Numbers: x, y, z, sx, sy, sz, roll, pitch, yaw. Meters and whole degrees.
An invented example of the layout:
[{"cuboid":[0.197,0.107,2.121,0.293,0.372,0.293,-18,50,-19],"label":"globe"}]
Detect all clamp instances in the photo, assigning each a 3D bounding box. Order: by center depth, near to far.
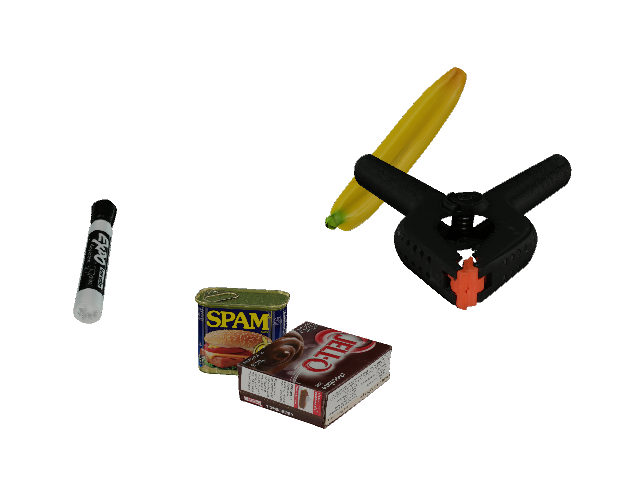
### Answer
[{"cuboid":[0.091,-0.016,0.749,0.165,0.036,0.209,3,27,13],"label":"clamp"}]

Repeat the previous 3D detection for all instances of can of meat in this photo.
[{"cuboid":[-0.086,0.101,1.173,0.102,0.084,0.057,3,15,5],"label":"can of meat"}]

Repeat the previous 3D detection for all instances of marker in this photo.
[{"cuboid":[-0.158,0.011,0.755,0.020,0.020,0.121,0,39,-4],"label":"marker"}]

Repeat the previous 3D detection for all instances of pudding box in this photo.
[{"cuboid":[-0.004,0.112,0.914,0.090,0.039,0.113,13,24,29],"label":"pudding box"}]

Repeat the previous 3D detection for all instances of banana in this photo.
[{"cuboid":[0.069,-0.075,0.984,0.037,0.197,0.070,40,-13,-6],"label":"banana"}]
